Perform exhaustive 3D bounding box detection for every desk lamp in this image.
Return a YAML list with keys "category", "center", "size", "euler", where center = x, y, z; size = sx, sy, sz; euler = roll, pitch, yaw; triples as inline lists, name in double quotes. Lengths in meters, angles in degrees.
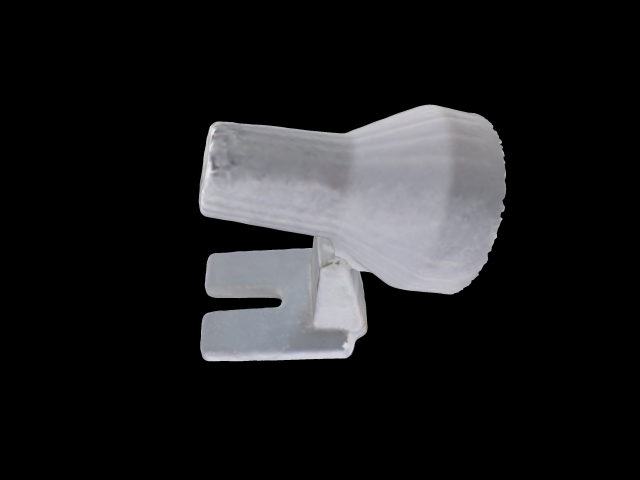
- category: "desk lamp"
  center: [0.004, 0.001, 0.400]
  size: [0.203, 0.214, 0.118]
  euler: [-3, 55, -2]
